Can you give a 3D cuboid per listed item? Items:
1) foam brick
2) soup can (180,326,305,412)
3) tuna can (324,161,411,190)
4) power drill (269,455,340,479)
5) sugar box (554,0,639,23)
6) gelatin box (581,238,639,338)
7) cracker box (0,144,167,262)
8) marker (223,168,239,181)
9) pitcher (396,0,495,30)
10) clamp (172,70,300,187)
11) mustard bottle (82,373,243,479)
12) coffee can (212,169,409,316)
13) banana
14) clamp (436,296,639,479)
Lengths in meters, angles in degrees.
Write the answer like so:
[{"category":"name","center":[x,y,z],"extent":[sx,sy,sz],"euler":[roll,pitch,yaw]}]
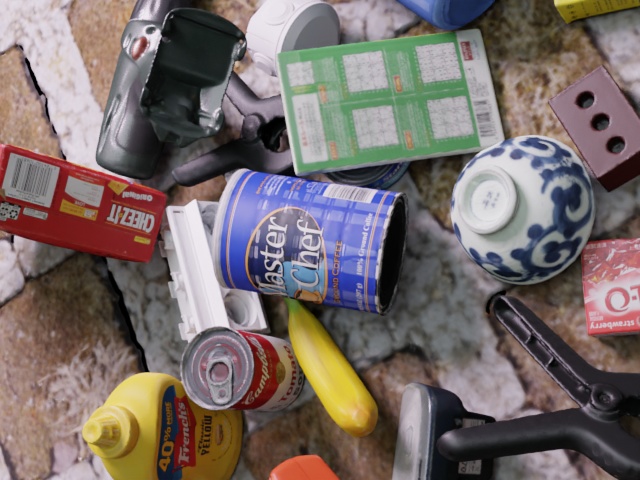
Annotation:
[{"category":"foam brick","center":[0.224,-0.086,0.835],"extent":[0.053,0.051,0.078],"euler":[-34,68,15]},{"category":"soup can","center":[-0.063,0.111,0.903],"extent":[0.069,0.102,0.068],"euler":[-5,78,24]},{"category":"tuna can","center":[0.039,-0.085,0.930],"extent":[0.086,0.033,0.086],"euler":[-5,78,24]},{"category":"power drill","center":[-0.031,0.260,0.849],"extent":[0.185,0.057,0.188],"euler":[46,131,30]},{"category":"sugar box","center":[0.272,-0.239,0.845],"extent":[0.176,0.048,0.093],"euler":[-10,77,24]},{"category":"gelatin box","center":[0.247,0.034,0.814],"extent":[0.089,0.030,0.073],"euler":[-7,78,24]},{"category":"cracker box","center":[-0.267,-0.040,0.957],"extent":[0.214,0.163,0.072],"euler":[11,86,47]},{"category":"marker","center":[-0.064,-0.040,0.977],"extent":[0.020,0.020,0.121],"euler":[-44,66,11]},{"category":"pitcher","center":[0.044,-0.282,0.911],"extent":[0.243,0.144,0.149],"euler":[43,107,22]},{"category":"clamp","center":[-0.055,-0.104,0.949],"extent":[0.172,0.039,0.120],"euler":[4,85,32]},{"category":"mustard bottle","center":[-0.131,0.158,0.875],"extent":[0.058,0.191,0.096],"euler":[1,81,25]},{"category":"coffee can","center":[-0.006,0.001,0.883],"extent":[0.140,0.102,0.103],"euler":[9,84,14]},{"category":"banana","center":[0.008,0.111,0.867],"extent":[0.037,0.069,0.198],"euler":[-38,34,0]},{"category":"clamp","center":[0.203,0.119,0.792],"extent":[0.210,0.036,0.164],"euler":[13,45,9]}]
